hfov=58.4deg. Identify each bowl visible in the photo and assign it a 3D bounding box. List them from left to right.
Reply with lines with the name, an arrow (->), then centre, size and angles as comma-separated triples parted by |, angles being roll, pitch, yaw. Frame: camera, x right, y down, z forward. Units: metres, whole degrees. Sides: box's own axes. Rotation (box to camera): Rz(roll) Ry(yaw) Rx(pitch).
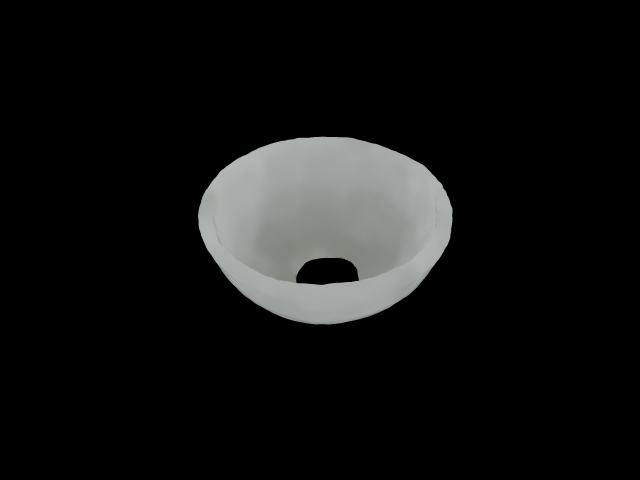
bowl -> 0.004, 0.001, 0.400 | 0.167, 0.075, 0.167 | 0, 43, 0
